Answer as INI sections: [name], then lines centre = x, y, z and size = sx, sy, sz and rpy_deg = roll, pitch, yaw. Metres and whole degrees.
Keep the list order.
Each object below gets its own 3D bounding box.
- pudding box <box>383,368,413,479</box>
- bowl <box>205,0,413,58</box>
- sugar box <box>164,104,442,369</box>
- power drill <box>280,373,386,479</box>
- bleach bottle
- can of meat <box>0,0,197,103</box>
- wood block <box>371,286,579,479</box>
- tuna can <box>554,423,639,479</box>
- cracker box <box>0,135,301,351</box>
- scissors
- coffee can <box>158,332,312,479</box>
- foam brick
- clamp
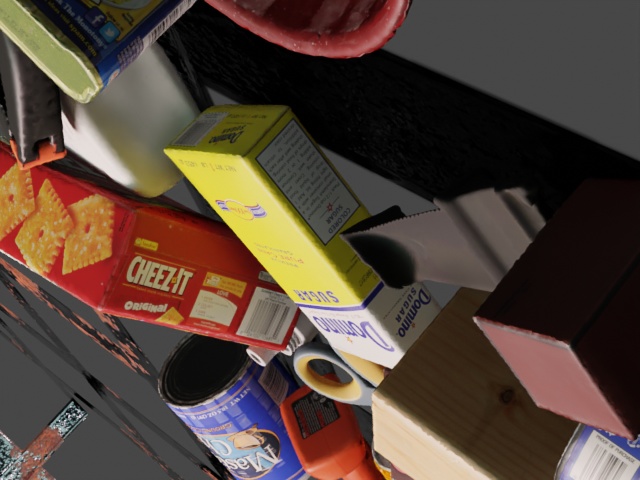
[pudding box]
centre = 0.084, 0.127, 0.655
size = 0.114, 0.039, 0.090
rpy_deg = 4, 101, 59
[bowl]
centre = -0.020, -0.135, 0.325
size = 0.162, 0.055, 0.162
rpy_deg = 37, 161, 15
[sugar box]
centre = -0.004, 0.001, 0.608
size = 0.093, 0.048, 0.176
rpy_deg = 12, 144, 56
[power drill]
centre = 0.044, 0.213, 0.878
size = 0.187, 0.057, 0.184
rpy_deg = 58, 180, -31
[bleach bottle]
centre = -0.173, -0.100, 0.700
size = 0.251, 0.068, 0.102
rpy_deg = 22, 151, 50
[can of meat]
centre = -0.108, -0.125, 0.478
size = 0.102, 0.084, 0.058
rpy_deg = 45, 161, -10
[wood block]
centre = 0.134, 0.118, 0.521
size = 0.206, 0.090, 0.090
rpy_deg = 35, 159, 21
[tuna can]
centre = 0.135, 0.078, 0.441
size = 0.034, 0.086, 0.086
rpy_deg = 35, 160, 27
[cracker box]
centre = -0.133, -0.003, 0.725
size = 0.214, 0.072, 0.163
rpy_deg = 24, -176, 42
[scissors]
centre = 0.058, 0.123, 0.752
size = 0.096, 0.016, 0.201
rpy_deg = -18, 122, 36
[coffee can]
centre = -0.067, 0.153, 0.977
size = 0.103, 0.102, 0.140
rpy_deg = 18, 150, 50
[foam brick]
centre = 0.106, 0.022, 0.389
size = 0.051, 0.078, 0.053
rpy_deg = 50, 162, -26
[clamp]
centre = -0.172, -0.141, 0.548
size = 0.165, 0.036, 0.210
rpy_deg = -1, 109, 61
